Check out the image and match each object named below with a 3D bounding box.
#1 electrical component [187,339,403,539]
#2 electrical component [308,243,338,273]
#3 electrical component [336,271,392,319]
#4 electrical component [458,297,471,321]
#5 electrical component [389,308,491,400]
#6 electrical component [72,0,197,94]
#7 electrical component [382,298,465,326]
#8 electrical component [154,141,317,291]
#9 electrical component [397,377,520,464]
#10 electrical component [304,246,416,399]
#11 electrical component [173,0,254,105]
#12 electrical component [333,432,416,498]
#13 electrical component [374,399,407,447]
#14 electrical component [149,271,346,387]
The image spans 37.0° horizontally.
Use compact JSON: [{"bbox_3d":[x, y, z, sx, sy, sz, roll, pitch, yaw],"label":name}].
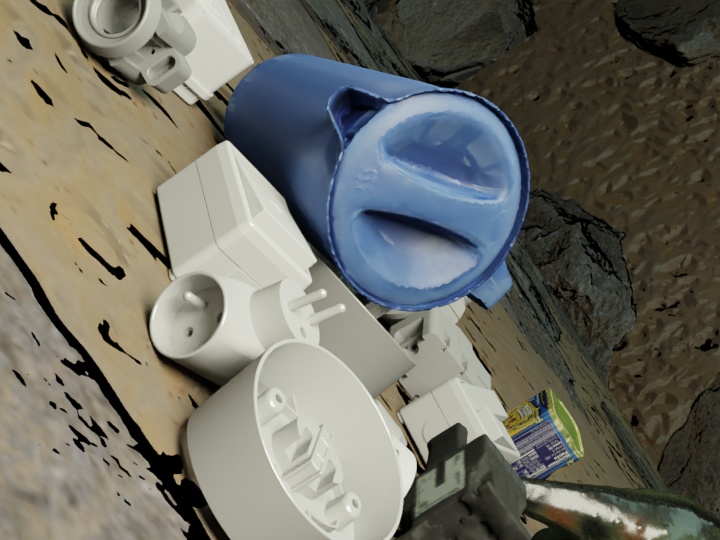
[{"bbox_3d":[-0.027,0.085,0.474,0.099,0.064,0.099,53,12,-16],"label":"electrical component"},{"bbox_3d":[0.000,0.000,0.866,0.079,0.044,0.077,62,13,27],"label":"electrical component"},{"bbox_3d":[0.002,0.018,0.781,0.042,0.064,0.081,57,10,-6],"label":"electrical component"},{"bbox_3d":[0.075,0.040,1.022,0.043,0.062,0.043,53,12,-17],"label":"electrical component"},{"bbox_3d":[0.066,0.080,0.886,0.089,0.050,0.055,53,21,-19],"label":"electrical component"},{"bbox_3d":[-0.143,-0.154,0.671,0.078,0.058,0.057,60,9,15],"label":"electrical component"},{"bbox_3d":[0.050,0.019,0.933,0.051,0.080,0.080,53,11,-37],"label":"electrical component"},{"bbox_3d":[-0.070,-0.025,0.606,0.061,0.061,0.096,46,15,-42],"label":"electrical component"},{"bbox_3d":[0.082,0.125,0.821,0.061,0.061,0.096,62,13,25],"label":"electrical component"},{"bbox_3d":[-0.012,0.035,0.656,0.099,0.064,0.099,41,12,-11],"label":"electrical component"},{"bbox_3d":[-0.135,-0.187,0.790,0.078,0.057,0.113,41,19,-53],"label":"electrical component"},{"bbox_3d":[-0.007,0.098,0.551,0.047,0.055,0.055,48,14,-20],"label":"electrical component"},{"bbox_3d":[-0.006,0.087,0.609,0.062,0.043,0.043,54,12,-10],"label":"electrical component"},{"bbox_3d":[-0.046,0.028,0.517,0.077,0.079,0.043,41,32,-53],"label":"electrical component"}]
